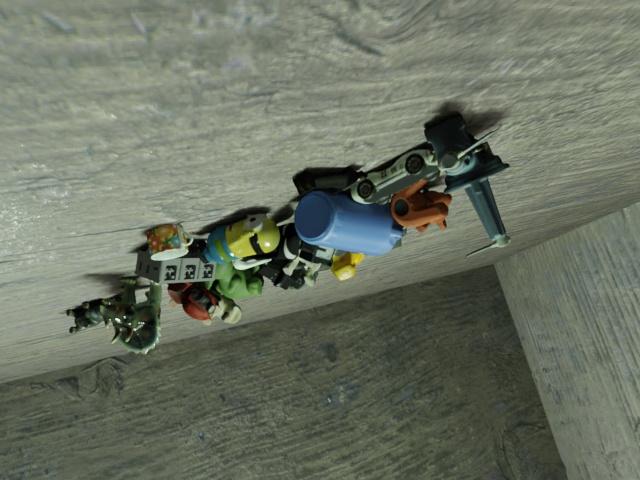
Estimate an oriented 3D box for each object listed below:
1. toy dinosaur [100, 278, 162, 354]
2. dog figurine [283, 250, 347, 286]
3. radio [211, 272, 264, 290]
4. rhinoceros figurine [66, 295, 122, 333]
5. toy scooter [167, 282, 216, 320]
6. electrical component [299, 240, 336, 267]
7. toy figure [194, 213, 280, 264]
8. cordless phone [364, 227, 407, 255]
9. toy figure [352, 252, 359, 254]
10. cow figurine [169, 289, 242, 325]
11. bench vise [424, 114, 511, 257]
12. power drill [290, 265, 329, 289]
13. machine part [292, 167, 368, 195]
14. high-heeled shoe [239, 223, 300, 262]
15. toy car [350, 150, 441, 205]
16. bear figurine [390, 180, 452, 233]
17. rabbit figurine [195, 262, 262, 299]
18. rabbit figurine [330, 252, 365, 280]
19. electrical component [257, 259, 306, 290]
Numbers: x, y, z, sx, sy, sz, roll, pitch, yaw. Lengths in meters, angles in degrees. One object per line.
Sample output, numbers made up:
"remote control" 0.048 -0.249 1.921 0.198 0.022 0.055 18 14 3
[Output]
"toy dinosaur" -0.467 0.207 1.395 0.131 0.192 0.404 4 161 -11
"dog figurine" -0.005 -0.004 1.353 0.190 0.121 0.172 -43 152 -32
"radio" -0.283 0.129 1.582 0.230 0.073 0.131 -13 167 -9
"rhinoceros figurine" -0.632 0.214 1.534 0.190 0.073 0.112 -20 166 23
"toy scooter" -0.312 0.124 1.293 0.075 0.183 0.135 -51 -160 -27
"electrical component" -0.013 0.016 1.213 0.119 0.074 0.048 12 -174 -46
"toy figure" -0.170 0.002 1.123 0.180 0.082 0.089 -23 136 19
"cordless phone" 0.157 -0.042 1.403 0.147 0.089 0.184 -14 156 -2
"toy figure" 0.100 -0.030 1.335 0.064 0.058 0.154 1 139 -7
"cow figurine" -0.301 0.168 1.454 0.085 0.195 0.127 -55 -163 16
"bench vise" 0.268 -0.095 0.921 0.129 0.240 0.223 -23 -178 16
"power drill" -0.067 0.096 1.720 0.232 0.086 0.207 -15 160 -13
"machine part" 0.018 -0.107 0.989 0.139 0.039 0.084 -8 174 -38
"high-heeled shoe" -0.130 0.006 1.197 0.145 0.086 0.249 3 167 -15
"toy car" 0.150 -0.122 1.044 0.202 0.056 0.073 -26 158 35
"bear figurine" 0.249 -0.081 1.199 0.196 0.120 0.132 -5 160 -46
"rabbit figurine" -0.246 0.075 1.379 0.159 0.121 0.170 -11 151 14
"rabbit figurine" 0.099 0.033 1.549 0.173 0.122 0.162 -34 170 -1
"electrical component" -0.102 0.088 1.501 0.134 0.058 0.115 30 157 -7
